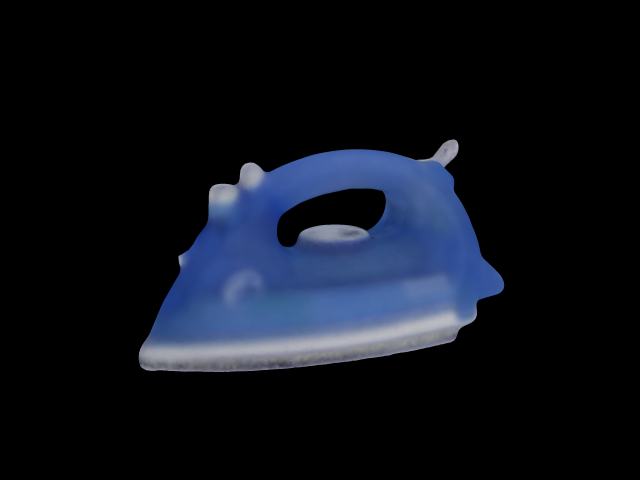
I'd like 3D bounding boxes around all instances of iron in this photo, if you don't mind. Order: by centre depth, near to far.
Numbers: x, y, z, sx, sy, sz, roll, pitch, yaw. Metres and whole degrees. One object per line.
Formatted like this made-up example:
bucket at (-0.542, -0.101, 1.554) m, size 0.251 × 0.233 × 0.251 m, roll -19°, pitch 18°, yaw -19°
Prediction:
iron at (0.004, 0.001, 0.400) m, size 0.259 × 0.141 × 0.118 m, roll -5°, pitch 11°, yaw -28°
